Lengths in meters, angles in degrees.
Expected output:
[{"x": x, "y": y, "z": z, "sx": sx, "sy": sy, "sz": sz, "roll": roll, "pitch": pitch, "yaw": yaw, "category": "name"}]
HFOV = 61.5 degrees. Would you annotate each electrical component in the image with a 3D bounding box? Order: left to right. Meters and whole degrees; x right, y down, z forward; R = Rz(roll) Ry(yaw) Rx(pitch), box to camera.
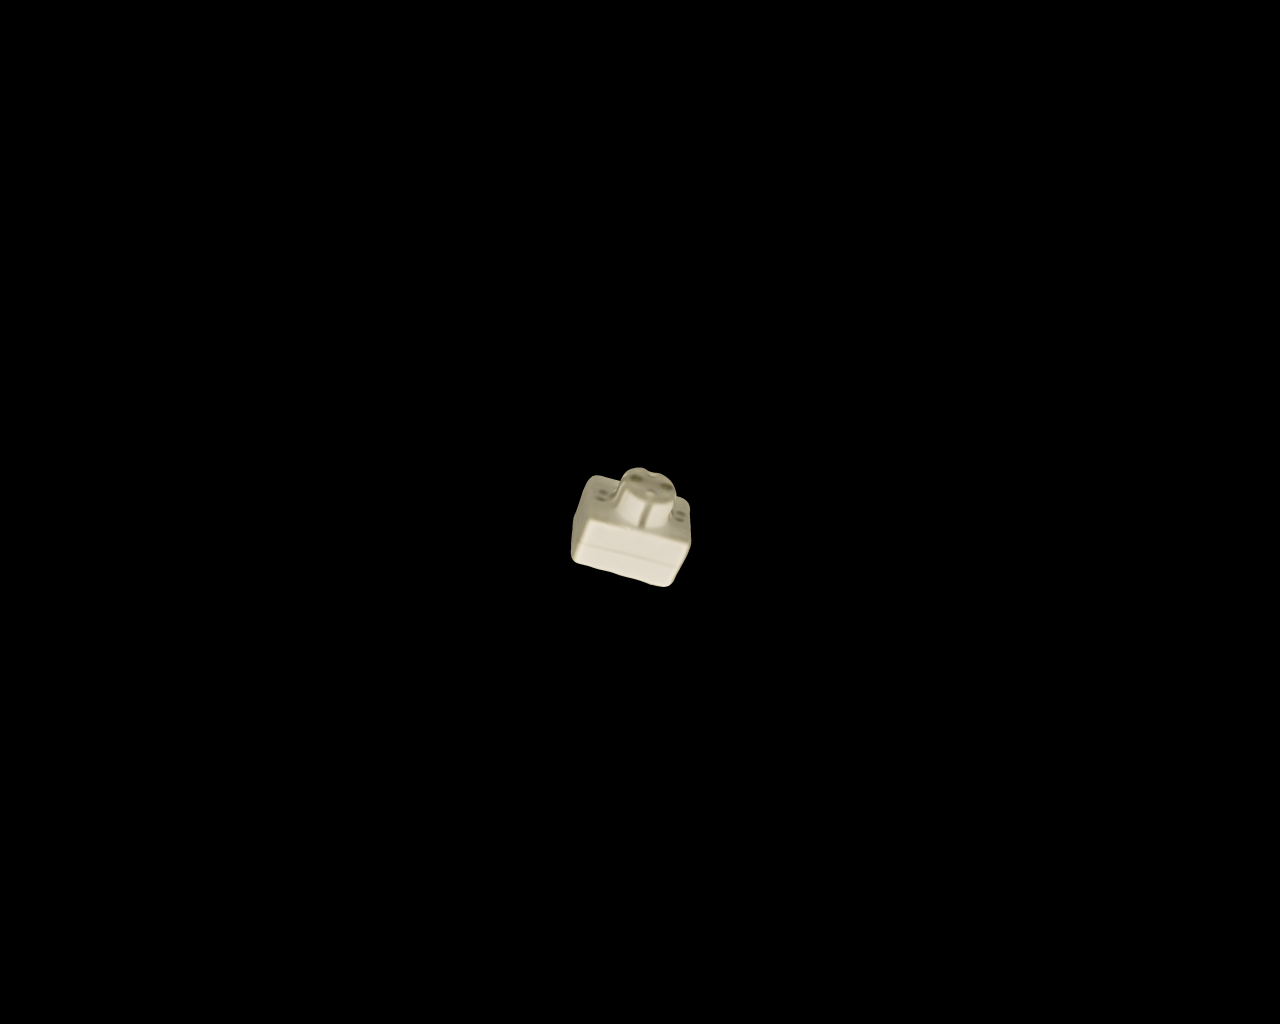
[{"x": 0.001, "y": -0.003, "z": 0.650, "sx": 0.066, "sy": 0.076, "sz": 0.047, "roll": 15, "pitch": 36, "yaw": -11, "category": "electrical component"}]
